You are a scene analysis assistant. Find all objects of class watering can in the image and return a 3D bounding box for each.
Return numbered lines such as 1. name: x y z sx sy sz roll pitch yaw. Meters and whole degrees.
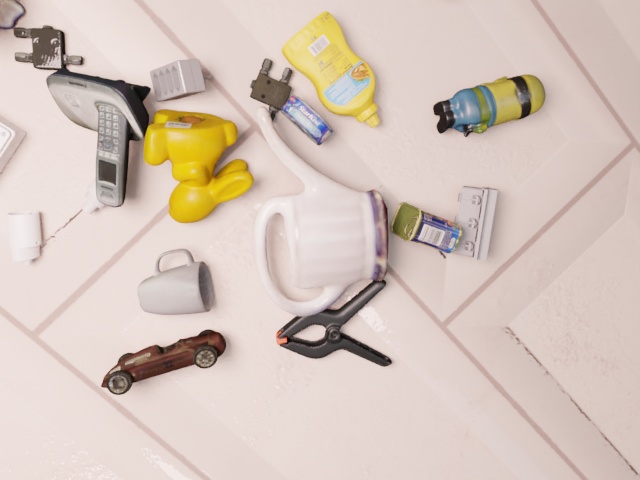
1. watering can: 0.003 -0.042 0.830 0.224 0.343 0.105 -5 15 -10

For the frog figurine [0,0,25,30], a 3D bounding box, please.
1. frog figurine: -0.483 -0.317 0.676 0.138 0.121 0.160 -18 12 -6
